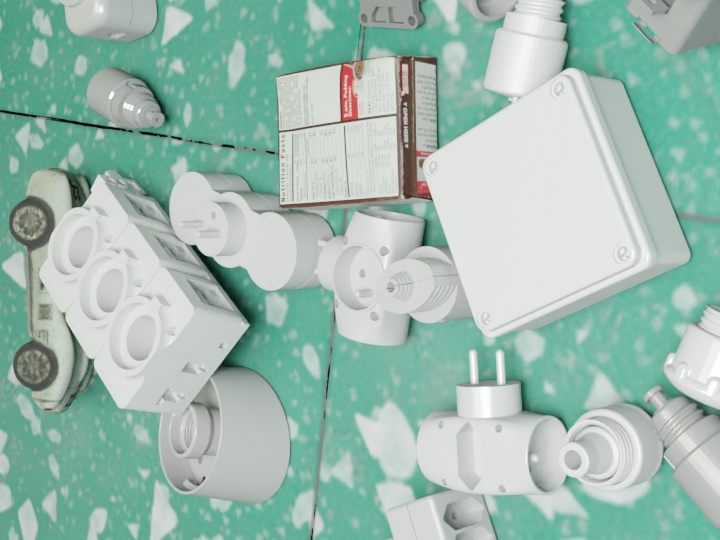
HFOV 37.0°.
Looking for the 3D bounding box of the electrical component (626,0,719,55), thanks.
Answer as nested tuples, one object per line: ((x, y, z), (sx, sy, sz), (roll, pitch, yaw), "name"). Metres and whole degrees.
((0.161, -0.138, 0.502), (0.042, 0.081, 0.063), (58, 149, 25), "electrical component")

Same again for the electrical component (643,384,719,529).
((0.169, 0.089, 0.525), (0.078, 0.040, 0.040), (53, 124, 28), "electrical component")

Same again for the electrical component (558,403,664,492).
((0.125, 0.092, 0.550), (0.043, 0.062, 0.043), (2, 94, 43), "electrical component")

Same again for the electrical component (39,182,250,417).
((-0.160, 0.019, 0.763), (0.089, 0.062, 0.150), (-52, 54, 15), "electrical component")

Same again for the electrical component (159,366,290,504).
((-0.101, 0.118, 0.778), (0.099, 0.064, 0.099), (-16, 69, 50), "electrical component")

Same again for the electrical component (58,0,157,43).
((-0.201, -0.231, 0.841), (0.054, 0.059, 0.095), (-8, 86, 43), "electrical component")

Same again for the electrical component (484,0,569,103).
((0.094, -0.126, 0.584), (0.040, 0.040, 0.078), (23, 108, 40), "electrical component")

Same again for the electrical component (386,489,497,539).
((0.040, 0.171, 0.644), (0.077, 0.047, 0.065), (-29, 73, 40), "electrical component")

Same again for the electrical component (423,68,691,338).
((0.101, -0.033, 0.571), (0.109, 0.056, 0.108), (-30, 72, 40), "electrical component")

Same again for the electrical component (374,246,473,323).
((0.044, 0.008, 0.609), (0.043, 0.081, 0.043), (3, 94, 43), "electrical component")

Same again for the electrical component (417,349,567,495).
((0.074, 0.084, 0.611), (0.077, 0.043, 0.079), (-4, 89, 43), "electrical component")

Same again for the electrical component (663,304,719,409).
((0.177, 0.034, 0.513), (0.048, 0.048, 0.062), (28, 103, 39), "electrical component")

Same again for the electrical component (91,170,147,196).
((-0.194, -0.039, 0.854), (0.066, 0.048, 0.055), (44, 112, 33), "electrical component")

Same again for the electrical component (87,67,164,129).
((-0.180, -0.130, 0.839), (0.078, 0.040, 0.040), (31, 113, 37), "electrical component")

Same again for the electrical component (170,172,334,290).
((-0.089, -0.028, 0.736), (0.138, 0.074, 0.052), (28, 110, 39), "electrical component")

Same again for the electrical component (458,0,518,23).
((0.059, -0.174, 0.615), (0.065, 0.044, 0.044), (42, 119, 39), "electrical component")

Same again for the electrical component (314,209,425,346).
((0.000, 0.000, 0.675), (0.079, 0.044, 0.077), (17, 104, 41), "electrical component")
